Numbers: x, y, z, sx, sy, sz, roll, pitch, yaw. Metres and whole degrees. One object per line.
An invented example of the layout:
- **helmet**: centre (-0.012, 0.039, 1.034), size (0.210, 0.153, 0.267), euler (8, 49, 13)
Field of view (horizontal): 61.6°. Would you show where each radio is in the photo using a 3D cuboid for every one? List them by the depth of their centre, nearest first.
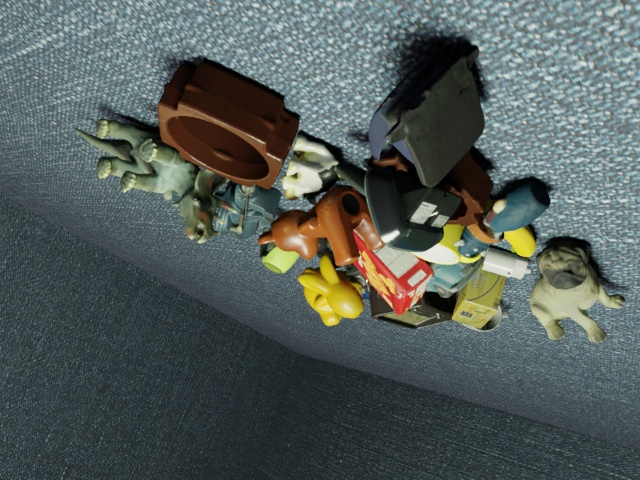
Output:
- **radio**: centre (0.220, 0.147, 1.225), size (0.131, 0.073, 0.229), euler (-18, 157, 30)

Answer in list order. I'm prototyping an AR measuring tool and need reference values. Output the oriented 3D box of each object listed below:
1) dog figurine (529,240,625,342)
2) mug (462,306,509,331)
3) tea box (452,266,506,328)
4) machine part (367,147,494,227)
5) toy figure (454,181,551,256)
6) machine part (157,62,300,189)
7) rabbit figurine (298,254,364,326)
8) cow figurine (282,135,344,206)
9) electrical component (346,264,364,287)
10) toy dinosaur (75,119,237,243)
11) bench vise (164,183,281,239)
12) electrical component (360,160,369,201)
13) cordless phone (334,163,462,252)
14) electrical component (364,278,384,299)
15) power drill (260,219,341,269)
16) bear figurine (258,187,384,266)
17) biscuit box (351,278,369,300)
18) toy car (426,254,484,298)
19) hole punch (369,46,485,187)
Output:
- **dog figurine**: centre (0.401, 0.069, 0.919), size (0.190, 0.121, 0.172), euler (47, 150, -23)
- **mug**: centre (0.376, 0.169, 1.253), size (0.110, 0.080, 0.107), euler (-3, 174, -6)
- **tea box**: centre (0.324, 0.112, 1.096), size (0.068, 0.098, 0.169), euler (17, 160, 12)
- **machine part**: centre (0.155, -0.085, 0.765), size (0.179, 0.056, 0.179), euler (27, 162, 10)
- **toy figure**: centre (0.258, -0.026, 0.776), size (0.064, 0.058, 0.154), euler (41, 135, -7)
- **machine part**: centre (-0.142, -0.172, 0.837), size (0.201, 0.087, 0.201), euler (25, 161, -6)
- **rabbit figurine**: centre (0.035, 0.107, 1.156), size (0.162, 0.122, 0.173), euler (55, 170, -21)
- **cow figurine**: centre (-0.011, -0.107, 0.910), size (0.098, 0.068, 0.167), euler (16, 164, -4)
- **electrical component**: centre (0.135, 0.052, 1.151), size (0.134, 0.058, 0.114), euler (-17, 151, 23)
- **toy dinosaur**: centre (-0.308, -0.147, 1.032), size (0.192, 0.131, 0.405), euler (12, -161, -49)
- **bench vise**: centre (-0.210, -0.078, 1.129), size (0.241, 0.129, 0.223), euler (15, 164, -4)
- **electrical component**: centre (0.107, -0.080, 0.878), size (0.075, 0.048, 0.119), euler (7, 158, 37)
- **cordless phone**: centre (0.074, -0.065, 0.697), size (0.184, 0.088, 0.146), euler (37, -163, 31)
- **electrical component**: centre (0.142, 0.092, 1.099), size (0.102, 0.078, 0.045), euler (-7, 130, -4)
- **power drill**: centre (-0.029, 0.018, 1.211), size (0.207, 0.086, 0.232), euler (14, 160, -10)
- **bear figurine**: centre (-0.003, -0.007, 0.901), size (0.196, 0.120, 0.132), euler (-31, 85, 44)
- **biscuit box**: centre (0.100, 0.117, 1.336), size (0.202, 0.059, 0.063), euler (12, 172, -39)
- **toy car**: centre (0.225, 0.038, 1.018), size (0.103, 0.109, 0.162), euler (50, 168, -11)
- **hole punch**: centre (0.109, -0.139, 0.589), size (0.092, 0.142, 0.115), euler (38, 167, 40)
